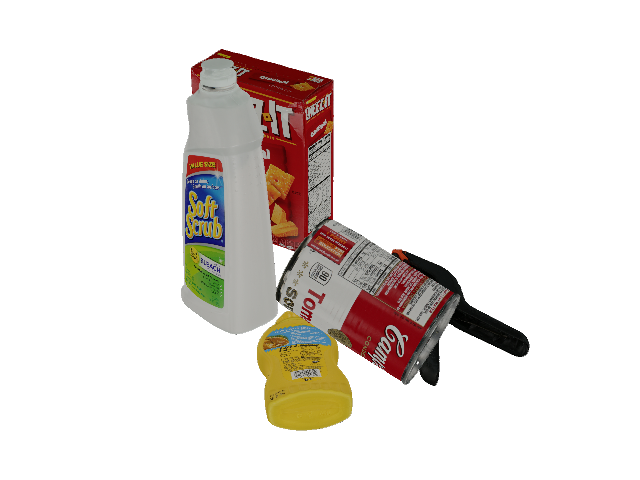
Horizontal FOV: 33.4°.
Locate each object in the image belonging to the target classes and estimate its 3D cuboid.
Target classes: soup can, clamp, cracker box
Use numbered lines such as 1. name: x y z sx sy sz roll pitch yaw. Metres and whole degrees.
1. soup can: 0.031 0.038 0.696 0.102 0.068 0.068 32 7 12
2. clamp: 0.127 0.070 1.064 0.120 0.039 0.171 -3 44 -23
3. cracker box: -0.070 -0.104 1.284 0.164 0.214 0.072 20 39 26

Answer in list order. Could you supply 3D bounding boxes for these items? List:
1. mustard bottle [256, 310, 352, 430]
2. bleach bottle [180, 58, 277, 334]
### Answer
1. mustard bottle: -0.025 0.141 1.246 0.096 0.058 0.191 -6 30 -7
2. bleach bottle: -0.089 -0.043 0.966 0.068 0.251 0.103 -24 36 -33
